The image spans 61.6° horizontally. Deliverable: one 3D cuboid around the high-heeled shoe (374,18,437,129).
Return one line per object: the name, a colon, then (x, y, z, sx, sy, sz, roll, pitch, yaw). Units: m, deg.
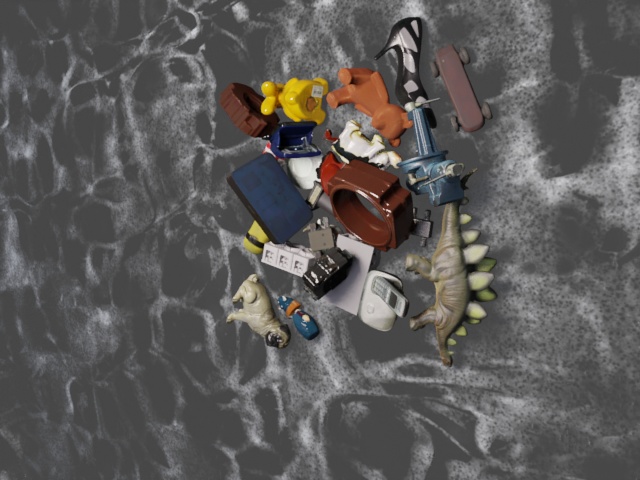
high-heeled shoe: (0.237, -0.394, 1.260, 0.145, 0.086, 0.248, -38, 95, -1)

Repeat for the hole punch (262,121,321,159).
hole punch: (-0.066, -0.248, 1.397, 0.116, 0.142, 0.092, 164, 95, -67)

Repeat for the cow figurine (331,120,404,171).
cow figurine: (0.115, -0.206, 1.292, 0.167, 0.068, 0.098, 35, 111, -5)

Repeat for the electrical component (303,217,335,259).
electrical component: (-0.002, -0.003, 1.401, 0.078, 0.045, 0.102, -16, 91, 3)

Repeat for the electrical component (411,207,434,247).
electrical component: (0.243, -0.031, 1.315, 0.063, 0.021, 0.094, 12, 104, 31)

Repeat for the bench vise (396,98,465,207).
bench vise: (0.237, -0.193, 1.193, 0.129, 0.223, 0.240, -14, 92, -2)

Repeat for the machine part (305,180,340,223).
machine part: (0.023, -0.097, 1.440, 0.139, 0.039, 0.084, 35, 106, 26)

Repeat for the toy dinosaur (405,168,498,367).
toy dinosaur: (0.306, 0.073, 1.248, 0.199, 0.105, 0.470, -1, 99, 24)

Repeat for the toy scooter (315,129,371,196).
toy scooter: (0.044, -0.209, 1.388, 0.135, 0.075, 0.183, 41, 112, 21)

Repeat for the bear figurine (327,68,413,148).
bear figurine: (0.126, -0.314, 1.294, 0.196, 0.132, 0.120, 61, 148, 15)

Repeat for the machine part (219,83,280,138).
machine part: (-0.188, -0.352, 1.463, 0.056, 0.179, 0.179, -43, 74, 26)

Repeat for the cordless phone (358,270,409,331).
cordless phone: (0.167, 0.165, 1.297, 0.184, 0.089, 0.146, -129, 49, -67)

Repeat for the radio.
radio: (-0.130, -0.112, 1.435, 0.229, 0.131, 0.073, 55, 163, -11)

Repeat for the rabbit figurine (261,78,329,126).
rabbit figurine: (-0.084, -0.368, 1.419, 0.173, 0.162, 0.121, 29, 125, 45)

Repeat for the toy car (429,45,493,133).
toy car: (0.315, -0.338, 1.208, 0.089, 0.053, 0.202, -23, 83, 17)

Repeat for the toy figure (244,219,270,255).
toy figure: (-0.157, -0.040, 1.531, 0.082, 0.089, 0.180, 47, 121, 25)

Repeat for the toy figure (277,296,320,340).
toy figure: (-0.063, 0.216, 1.527, 0.155, 0.057, 0.064, 48, 113, 24)

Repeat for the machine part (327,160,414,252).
machine part: (0.120, -0.078, 1.285, 0.201, 0.087, 0.201, 29, 150, 32)

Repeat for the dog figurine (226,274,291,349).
dog figurine: (-0.154, 0.210, 1.572, 0.191, 0.121, 0.172, 22, 112, 14)

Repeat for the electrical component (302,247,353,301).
electrical component: (0.022, 0.079, 1.333, 0.134, 0.114, 0.058, -40, 72, -15)
